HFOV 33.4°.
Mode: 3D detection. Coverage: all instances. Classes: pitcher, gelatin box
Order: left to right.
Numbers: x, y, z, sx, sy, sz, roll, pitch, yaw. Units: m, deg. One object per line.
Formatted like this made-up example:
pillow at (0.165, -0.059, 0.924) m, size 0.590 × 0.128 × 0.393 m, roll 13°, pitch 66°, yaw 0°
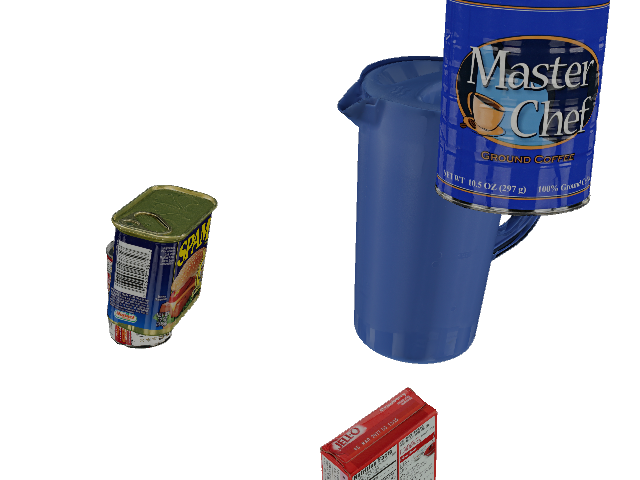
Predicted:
gelatin box at (0.036, 0.144, 0.655) m, size 0.073 × 0.089 × 0.030 m, roll -30°, pitch 45°, yaw -29°
pitcher at (0.100, -0.024, 0.891) m, size 0.149 × 0.243 × 0.144 m, roll 18°, pitch 31°, yaw 25°

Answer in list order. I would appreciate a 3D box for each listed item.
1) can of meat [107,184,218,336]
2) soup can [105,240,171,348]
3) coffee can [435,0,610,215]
can of meat at (-0.122, 0.014, 0.815) m, size 0.057 × 0.084 × 0.102 m, roll 15°, pitch 22°, yaw 9°
soup can at (-0.190, 0.054, 1.123) m, size 0.068 × 0.102 × 0.068 m, roll 2°, pitch 23°, yaw -1°
coffee can at (0.128, -0.098, 0.684) m, size 0.103 × 0.140 × 0.103 m, roll 1°, pitch 20°, yaw 0°
